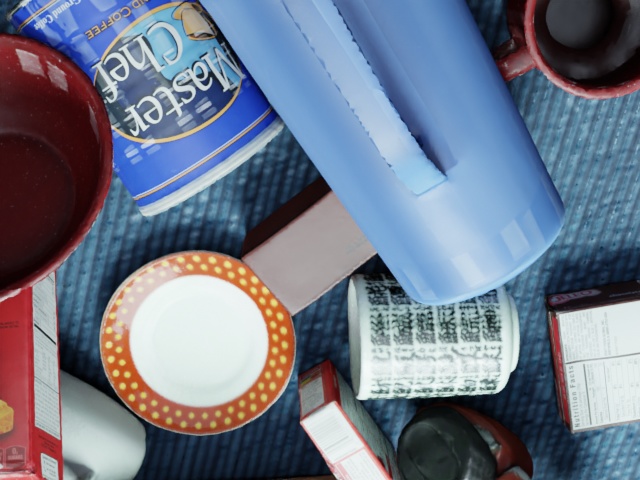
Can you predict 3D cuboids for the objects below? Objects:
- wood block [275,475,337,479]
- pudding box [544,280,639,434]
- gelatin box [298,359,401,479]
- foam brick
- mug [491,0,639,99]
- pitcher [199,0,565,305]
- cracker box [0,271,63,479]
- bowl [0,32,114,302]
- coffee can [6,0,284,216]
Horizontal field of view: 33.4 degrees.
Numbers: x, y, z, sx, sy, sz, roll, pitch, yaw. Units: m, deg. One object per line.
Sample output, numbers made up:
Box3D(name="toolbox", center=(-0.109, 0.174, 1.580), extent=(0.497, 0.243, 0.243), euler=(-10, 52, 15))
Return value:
Box3D(name="wood block", center=(-0.078, 0.220, 0.708), extent=(0.206, 0.090, 0.091), euler=(-2, 100, -8))
Box3D(name="pudding box", center=(0.213, 0.075, 0.721), extent=(0.113, 0.039, 0.090), euler=(-9, 105, 2))
Box3D(name="gelatin box", center=(0.020, 0.133, 0.710), extent=(0.030, 0.073, 0.089), euler=(-32, 104, 7))
Box3D(name="foam brick", center=(-0.005, 0.001, 0.686), extent=(0.078, 0.051, 0.053), euler=(-36, 105, 8))
Box3D(name="mug", center=(0.149, -0.129, 0.642), extent=(0.117, 0.081, 0.093), euler=(-33, 103, 6))
Box3D(name="pitcher", center=(0.039, -0.082, 0.600), extent=(0.149, 0.145, 0.243), euler=(-43, 108, -31))
Box3D(name="cracker box", center=(-0.242, 0.049, 0.627), extent=(0.164, 0.072, 0.214), euler=(-7, 70, -1))
Box3D(name="bowl", center=(-0.185, -0.031, 0.584), extent=(0.162, 0.055, 0.162), euler=(-2, 70, 5))
Box3D(name="coffee can", center=(-0.101, -0.099, 0.630), extent=(0.103, 0.103, 0.140), euler=(-32, 103, 6))
